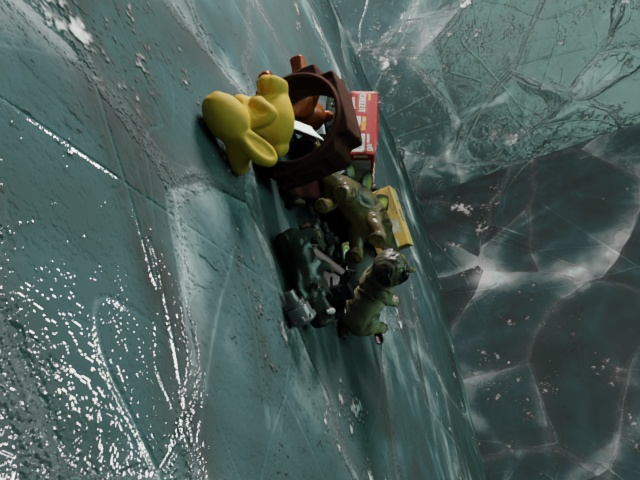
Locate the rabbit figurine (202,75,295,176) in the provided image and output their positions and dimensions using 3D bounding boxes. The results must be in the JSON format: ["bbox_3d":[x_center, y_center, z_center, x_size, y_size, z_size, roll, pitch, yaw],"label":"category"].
[{"bbox_3d":[-0.130,-0.193,0.904,0.173,0.122,0.162,-5,86,-59],"label":"rabbit figurine"}]

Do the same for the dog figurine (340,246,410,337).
[{"bbox_3d":[0.105,0.115,1.128,0.172,0.121,0.190,-59,166,-24],"label":"dog figurine"}]

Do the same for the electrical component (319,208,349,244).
[{"bbox_3d":[0.058,-0.062,1.329,0.115,0.058,0.134,-19,90,-41],"label":"electrical component"}]

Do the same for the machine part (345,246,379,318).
[{"bbox_3d":[0.098,0.108,1.285,0.079,0.079,0.243,47,36,-55],"label":"machine part"}]

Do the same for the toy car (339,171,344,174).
[{"bbox_3d":[0.068,-0.152,1.447,0.202,0.056,0.073,-36,94,-44],"label":"toy car"}]

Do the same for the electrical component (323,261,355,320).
[{"bbox_3d":[0.031,0.105,1.113,0.119,0.075,0.047,-83,151,-50],"label":"electrical component"}]

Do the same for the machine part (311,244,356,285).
[{"bbox_3d":[0.005,0.039,1.067,0.139,0.039,0.084,35,4,14],"label":"machine part"}]

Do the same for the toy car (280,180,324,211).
[{"bbox_3d":[-0.032,-0.109,1.178,0.202,0.053,0.089,-3,79,-69],"label":"toy car"}]

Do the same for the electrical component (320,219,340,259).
[{"bbox_3d":[0.020,-0.002,1.249,0.094,0.021,0.063,66,-8,-13],"label":"electrical component"}]

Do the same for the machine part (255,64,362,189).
[{"bbox_3d":[-0.034,-0.215,1.023,0.087,0.201,0.201,32,42,-62],"label":"machine part"}]

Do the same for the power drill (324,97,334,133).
[{"bbox_3d":[0.043,-0.279,1.453,0.207,0.086,0.232,74,16,-57],"label":"power drill"}]

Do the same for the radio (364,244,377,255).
[{"bbox_3d":[0.116,-0.010,1.508,0.131,0.073,0.229,-91,156,-46],"label":"radio"}]

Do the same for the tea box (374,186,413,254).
[{"bbox_3d":[0.180,-0.050,1.465,0.068,0.098,0.169,17,56,-69],"label":"tea box"}]

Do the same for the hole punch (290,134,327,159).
[{"bbox_3d":[0.000,-0.201,1.265,0.116,0.142,0.092,-41,134,-66],"label":"hole punch"}]

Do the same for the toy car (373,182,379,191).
[{"bbox_3d":[0.119,-0.115,1.594,0.103,0.109,0.161,-117,-172,-60],"label":"toy car"}]

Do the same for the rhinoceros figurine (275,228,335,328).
[{"bbox_3d":[-0.020,0.067,0.986,0.112,0.073,0.190,-33,103,-74],"label":"rhinoceros figurine"}]

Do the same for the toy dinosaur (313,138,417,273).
[{"bbox_3d":[0.110,-0.049,1.240,0.470,0.105,0.199,55,32,-29],"label":"toy dinosaur"}]

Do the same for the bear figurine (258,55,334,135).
[{"bbox_3d":[-0.046,-0.328,1.260,0.132,0.120,0.196,69,15,5],"label":"bear figurine"}]

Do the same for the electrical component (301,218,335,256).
[{"bbox_3d":[-0.003,-0.005,1.170,0.078,0.045,0.102,-80,147,-56],"label":"electrical component"}]
